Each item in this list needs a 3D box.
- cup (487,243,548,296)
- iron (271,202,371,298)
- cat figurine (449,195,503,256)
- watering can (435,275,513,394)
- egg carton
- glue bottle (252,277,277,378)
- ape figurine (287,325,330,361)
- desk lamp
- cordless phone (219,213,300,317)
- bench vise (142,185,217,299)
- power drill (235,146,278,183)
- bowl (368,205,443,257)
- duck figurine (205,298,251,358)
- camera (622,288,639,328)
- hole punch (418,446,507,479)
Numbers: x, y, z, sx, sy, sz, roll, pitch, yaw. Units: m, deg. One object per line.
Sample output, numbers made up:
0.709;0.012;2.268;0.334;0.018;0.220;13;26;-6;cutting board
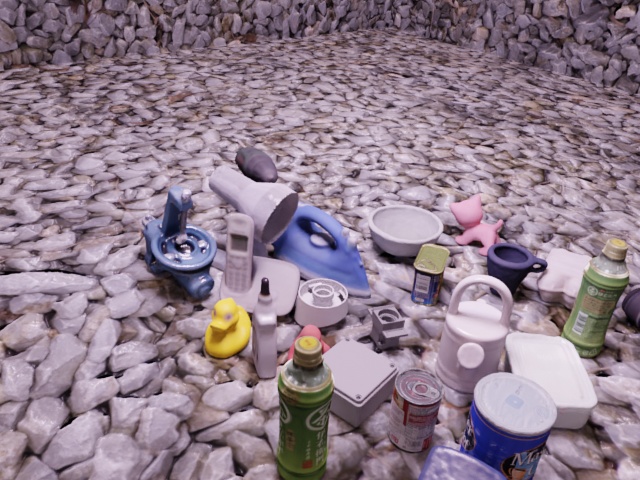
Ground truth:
0.387;0.067;1.148;0.117;0.095;0.092;9;31;8;cup
0.011;0.004;1.167;0.257;0.141;0.119;28;39;34;iron
0.356;-0.042;1.304;0.127;0.118;0.067;27;38;33;cat figurine
0.248;0.145;0.908;0.101;0.194;0.172;1;31;-3;watering can
0.505;0.076;1.171;0.107;0.069;0.150;18;34;22;egg carton
-0.087;0.133;0.911;0.037;0.173;0.078;-5;32;-14;glue bottle
-0.018;0.178;0.923;0.078;0.092;0.076;-7;33;-17;ape figurine
-0.148;-0.035;1.144;0.202;0.214;0.118;20;35;24;desk lamp
-0.109;0.044;1.045;0.147;0.185;0.094;7;31;6;cordless phone
-0.287;-0.013;1.086;0.206;0.220;0.122;18;34;23;bench vise
-0.136;-0.102;1.262;0.076;0.208;0.229;-9;33;-19;power drill
0.186;-0.010;1.274;0.167;0.075;0.167;3;31;-1;bowl
-0.158;0.138;0.980;0.077;0.086;0.105;13;32;15;duck figurine
0.642;0.139;1.052;0.143;0.101;0.136;-6;32;-16;camera
0.167;0.325;0.700;0.108;0.091;0.101;19;34;24;hole punch
